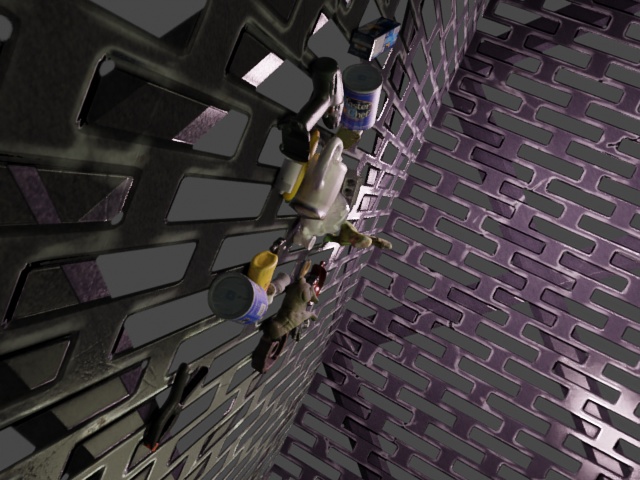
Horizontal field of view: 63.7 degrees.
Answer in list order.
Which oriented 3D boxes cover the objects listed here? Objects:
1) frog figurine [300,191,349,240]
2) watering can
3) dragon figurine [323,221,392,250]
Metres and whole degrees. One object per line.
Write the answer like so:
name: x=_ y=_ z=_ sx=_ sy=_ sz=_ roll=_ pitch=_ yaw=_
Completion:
frog figurine: x=0.005 y=-0.075 z=1.488 sx=0.162 sy=0.123 sz=0.135 roll=-44 pitch=124 yaw=-34
watering can: x=0.009 y=-0.159 z=1.373 sx=0.348 sy=0.104 sz=0.224 roll=-18 pitch=132 yaw=-85
dragon figurine: x=0.154 y=-0.003 z=1.948 sx=0.122 sy=0.244 sz=0.410 roll=-70 pitch=165 yaw=6
